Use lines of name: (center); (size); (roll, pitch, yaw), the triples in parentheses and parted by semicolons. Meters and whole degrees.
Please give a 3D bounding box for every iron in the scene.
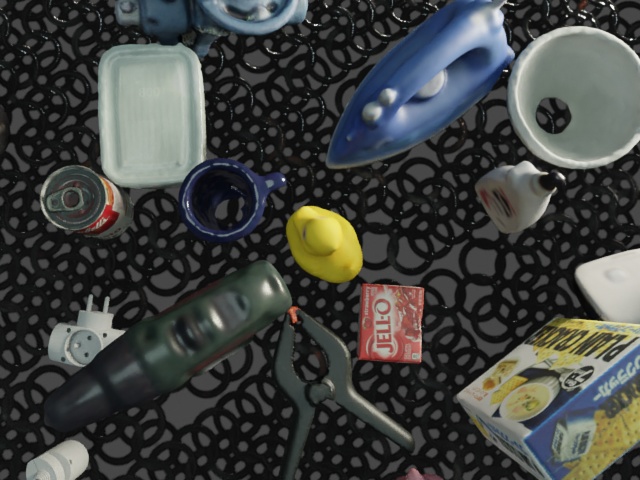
iron: (0.109, -0.177, 0.642); (0.258, 0.141, 0.118); (-41, 87, -5)

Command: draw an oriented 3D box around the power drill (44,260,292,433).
power drill: (-0.133, 0.102, 0.573); (0.229, 0.208, 0.075); (-33, 86, -4)

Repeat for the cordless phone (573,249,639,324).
cordless phone: (0.374, 0.053, 0.607); (0.147, 0.185, 0.094); (-16, 85, -3)

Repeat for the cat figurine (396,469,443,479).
cat figurine: (0.114, 0.302, 0.608); (0.067, 0.117, 0.128); (1, 84, -1)

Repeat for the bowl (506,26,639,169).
bowl: (0.294, -0.160, 0.680); (0.167, 0.074, 0.167); (0, 85, -2)

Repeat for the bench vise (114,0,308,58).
bench vise: (-0.112, -0.263, 0.603); (0.207, 0.219, 0.121); (-32, 86, -4)

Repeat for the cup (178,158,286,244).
cup: (-0.093, -0.043, 0.646); (0.118, 0.095, 0.092); (-22, 86, -4)

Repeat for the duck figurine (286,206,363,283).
duck figurine: (0.006, 0.002, 0.649); (0.077, 0.086, 0.104); (-43, 87, -5)

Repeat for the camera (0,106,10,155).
camera: (-0.434, -0.114, 0.638); (0.137, 0.101, 0.143); (4, 84, -1)

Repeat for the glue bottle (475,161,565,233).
glue bottle: (0.220, -0.052, 0.618); (0.037, 0.173, 0.078); (-34, 86, -4)
